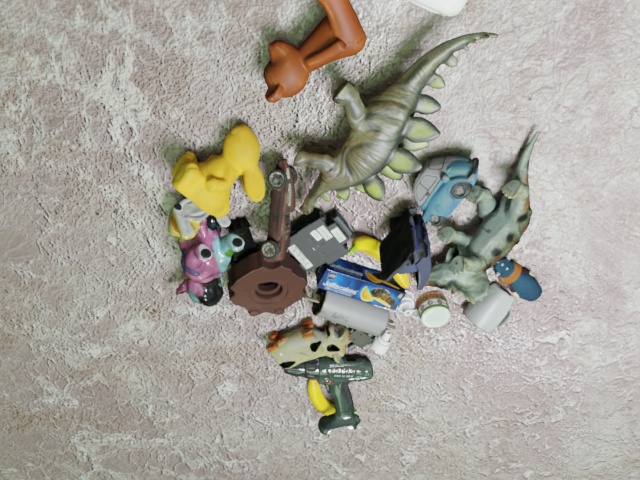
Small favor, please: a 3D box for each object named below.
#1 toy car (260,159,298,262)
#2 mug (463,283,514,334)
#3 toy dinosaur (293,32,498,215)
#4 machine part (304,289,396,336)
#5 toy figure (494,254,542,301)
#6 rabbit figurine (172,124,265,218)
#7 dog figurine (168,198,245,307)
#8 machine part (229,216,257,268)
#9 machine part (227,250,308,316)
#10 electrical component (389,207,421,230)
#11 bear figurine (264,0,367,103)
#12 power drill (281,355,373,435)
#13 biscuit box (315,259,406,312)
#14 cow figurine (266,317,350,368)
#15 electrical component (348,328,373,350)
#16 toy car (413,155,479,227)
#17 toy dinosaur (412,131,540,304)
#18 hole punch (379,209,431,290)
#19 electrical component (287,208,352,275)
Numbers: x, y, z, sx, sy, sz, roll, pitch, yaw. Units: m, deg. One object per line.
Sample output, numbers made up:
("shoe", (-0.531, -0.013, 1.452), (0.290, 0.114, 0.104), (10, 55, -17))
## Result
("toy car", (-0.075, -0.056, 1.049), (0.053, 0.089, 0.202), (11, 102, 13))
("mug", (0.416, 0.163, 1.280), (0.109, 0.081, 0.107), (29, 108, -17))
("toy dinosaur", (0.104, -0.199, 0.960), (0.198, 0.105, 0.471), (34, 123, -8))
("machine part", (0.071, 0.164, 1.249), (0.243, 0.079, 0.079), (21, 120, -19))
("toy figure", (0.450, 0.087, 1.243), (0.154, 0.064, 0.058), (37, 152, -20))
("rabbit figurine", (-0.172, -0.131, 1.006), (0.162, 0.122, 0.173), (39, 92, -15))
("dog figurine", (-0.254, 0.034, 1.116), (0.108, 0.191, 0.219), (-25, 163, -37))
("machine part", (-0.165, 0.016, 1.152), (0.084, 0.039, 0.138), (-1, 126, 1))
("machine part", (-0.114, 0.097, 1.178), (0.179, 0.056, 0.179), (-7, 137, -7))
("electrical component", (0.186, -0.026, 1.147), (0.075, 0.048, 0.119), (-10, 124, 2))
("bear figurine", (-0.027, -0.324, 0.888), (0.196, 0.120, 0.131), (-23, 120, 17))
("power drill", (0.023, 0.388, 1.381), (0.232, 0.086, 0.207), (-6, 100, -7))
("biscuit box", (0.091, 0.097, 1.215), (0.202, 0.063, 0.059), (18, 120, -17))
("cow figurine", (-0.019, 0.256, 1.302), (0.195, 0.085, 0.127), (-22, 117, 7))
("electrical component", (0.096, 0.238, 1.336), (0.094, 0.021, 0.063), (-41, 118, 21))
("toy car", (0.240, -0.111, 1.073), (0.103, 0.109, 0.161), (34, 129, 0))
("toy dinosaur", (0.365, -0.019, 1.132), (0.404, 0.131, 0.192), (-50, 140, 15))
("hole punch", (0.187, 0.026, 1.081), (0.092, 0.142, 0.115), (21, 135, -16))
("electrical component", (-0.002, -0.003, 1.141), (0.134, 0.058, 0.114), (-30, 124, 14))
